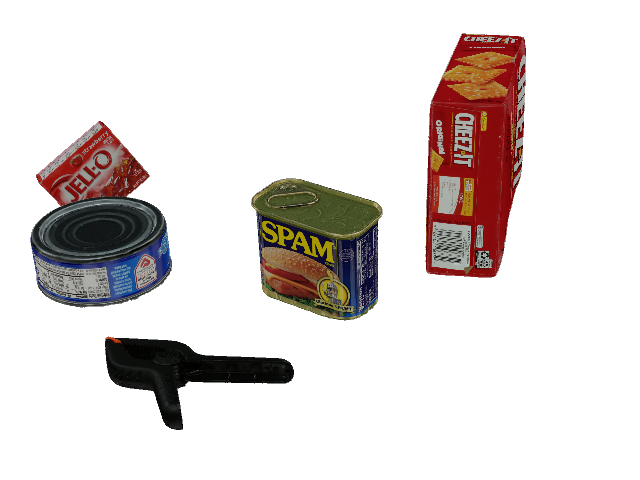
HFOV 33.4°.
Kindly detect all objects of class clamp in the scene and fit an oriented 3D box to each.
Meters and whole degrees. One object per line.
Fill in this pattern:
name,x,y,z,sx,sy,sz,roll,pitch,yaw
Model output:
clamp,-0.156,0.136,1.085,0.210,0.036,0.164,10,17,33

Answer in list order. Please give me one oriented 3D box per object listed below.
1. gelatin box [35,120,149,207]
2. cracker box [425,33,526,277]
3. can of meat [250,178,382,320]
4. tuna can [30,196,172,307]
gelatin box,-0.232,-0.065,1.088,0.089,0.073,0.030,-42,30,-5
cracker box,0.149,-0.085,0.993,0.072,0.164,0.213,5,27,14
can of meat,-0.002,0.008,0.841,0.102,0.084,0.057,18,37,30
tuna can,-0.138,0.005,0.673,0.086,0.034,0.086,-2,30,1
